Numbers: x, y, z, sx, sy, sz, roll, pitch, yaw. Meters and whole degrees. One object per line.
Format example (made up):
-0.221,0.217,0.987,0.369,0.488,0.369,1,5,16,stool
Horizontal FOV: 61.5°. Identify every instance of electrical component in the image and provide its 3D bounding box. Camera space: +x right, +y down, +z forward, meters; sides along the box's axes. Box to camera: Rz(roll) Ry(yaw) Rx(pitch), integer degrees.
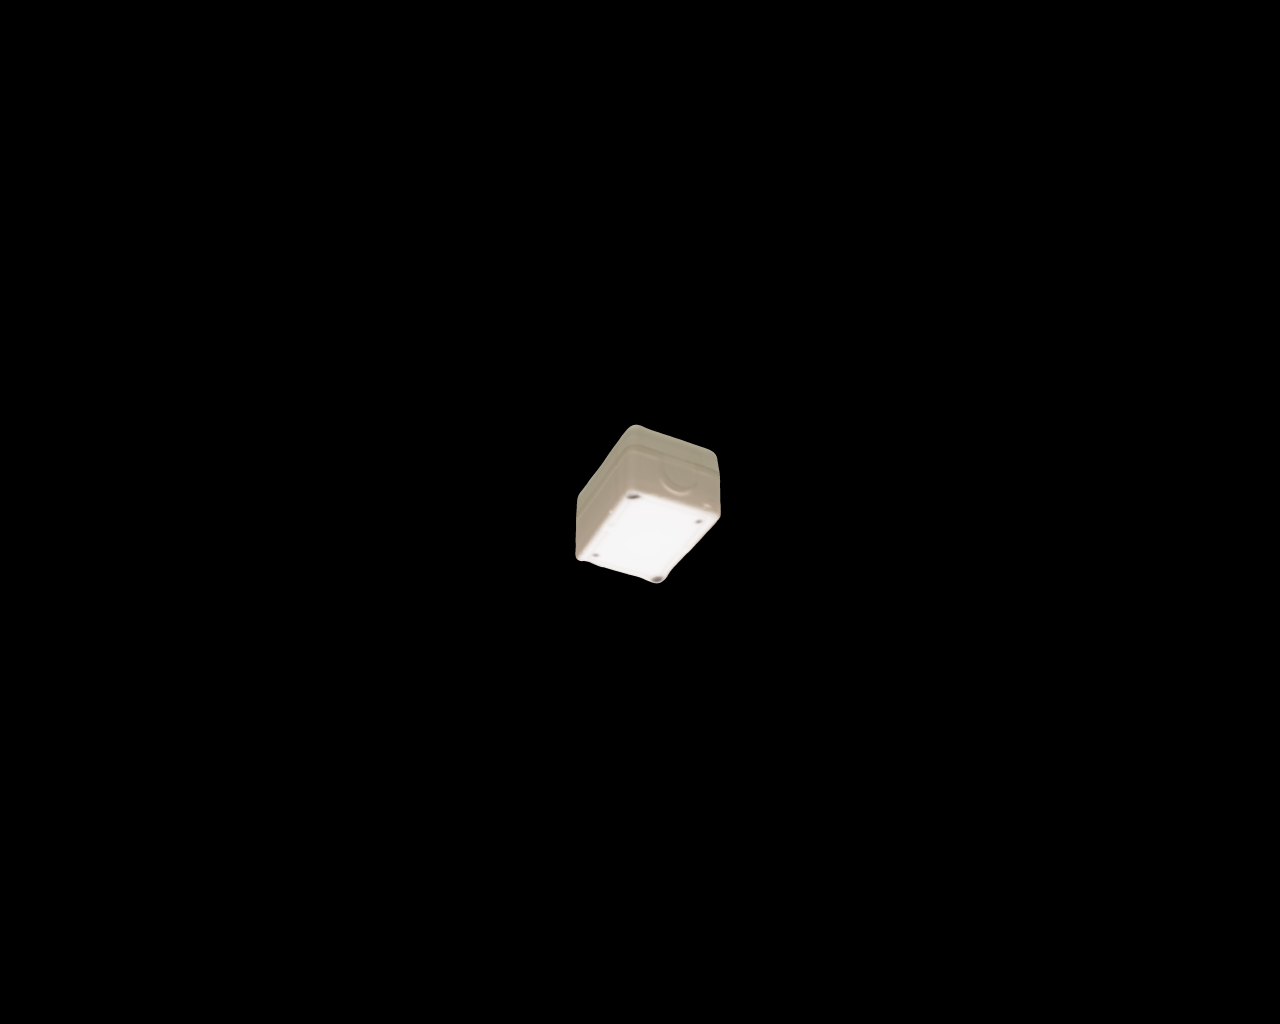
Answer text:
0.001,-0.003,0.650,0.062,0.061,0.096,17,-41,-21,electrical component
